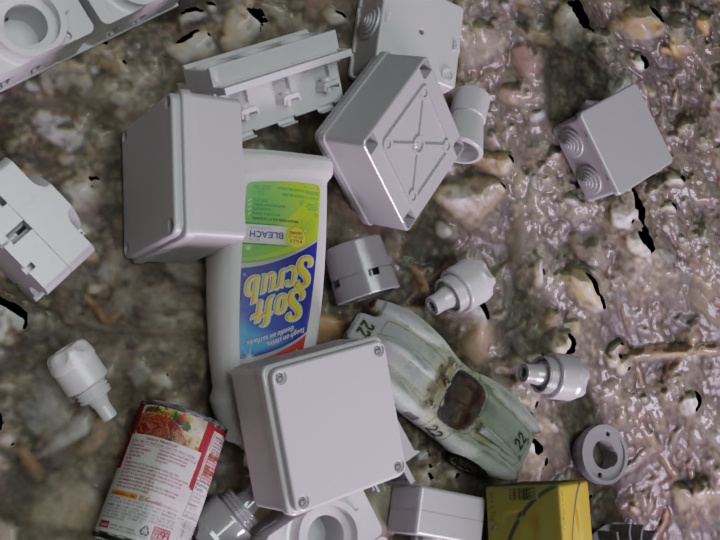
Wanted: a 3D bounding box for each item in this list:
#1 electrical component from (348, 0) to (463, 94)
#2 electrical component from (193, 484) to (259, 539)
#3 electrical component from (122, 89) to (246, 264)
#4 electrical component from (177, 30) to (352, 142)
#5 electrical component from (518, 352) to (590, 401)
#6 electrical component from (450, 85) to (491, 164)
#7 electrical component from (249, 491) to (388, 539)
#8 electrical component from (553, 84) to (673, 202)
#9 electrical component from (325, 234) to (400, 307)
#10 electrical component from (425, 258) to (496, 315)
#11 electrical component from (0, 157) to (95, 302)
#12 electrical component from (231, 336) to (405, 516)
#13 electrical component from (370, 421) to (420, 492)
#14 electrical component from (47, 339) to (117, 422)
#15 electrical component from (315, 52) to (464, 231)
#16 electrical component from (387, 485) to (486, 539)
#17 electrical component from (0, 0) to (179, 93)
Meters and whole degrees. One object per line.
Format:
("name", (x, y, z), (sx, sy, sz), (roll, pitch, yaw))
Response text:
("electrical component", (0.043, -0.205, 0.966), (0.100, 0.048, 0.099), (16, 71, -26))
("electrical component", (-0.096, 0.184, 0.807), (0.062, 0.043, 0.043), (-41, 101, -12))
("electrical component", (-0.133, -0.066, 0.804), (0.056, 0.109, 0.108), (3, 79, -32))
("electrical component", (-0.075, -0.151, 0.878), (0.121, 0.079, 0.063), (-24, 114, -31))
("electrical component", (0.174, 0.096, 0.983), (0.062, 0.043, 0.043), (8, 76, -26))
("electrical component", (0.098, -0.136, 0.988), (0.044, 0.044, 0.065), (26, 64, -23))
("electrical component", (-0.014, 0.249, 0.835), (0.089, 0.062, 0.150), (-29, 95, -31))
("electrical component", (0.249, -0.124, 1.066), (0.100, 0.048, 0.099), (-30, 95, -30))
("electrical component", (0.000, 0.000, 0.898), (0.055, 0.055, 0.047), (-14, 84, -31))
("electrical component", (0.085, 0.019, 0.948), (0.062, 0.043, 0.043), (-30, 95, -29))
("electrical component", (-0.240, -0.031, 0.770), (0.089, 0.050, 0.055), (48, 62, -13))
("electrical component", (-0.030, 0.112, 0.797), (0.109, 0.056, 0.108), (-12, 94, -37))
("electrical component", (0.005, 0.146, 0.878), (0.064, 0.042, 0.081), (-31, 95, -29))
("electrical component", (-0.198, 0.082, 0.781), (0.035, 0.035, 0.061), (-37, 101, -30))
("electrical component", (0.027, -0.108, 0.908), (0.108, 0.056, 0.108), (-56, 138, -26))
("electrical component", (0.061, 0.222, 0.891), (0.066, 0.047, 0.076), (17, 72, -26))
("electrical component", (-0.229, -0.219, 0.808), (0.186, 0.060, 0.105), (-36, 98, -30))
